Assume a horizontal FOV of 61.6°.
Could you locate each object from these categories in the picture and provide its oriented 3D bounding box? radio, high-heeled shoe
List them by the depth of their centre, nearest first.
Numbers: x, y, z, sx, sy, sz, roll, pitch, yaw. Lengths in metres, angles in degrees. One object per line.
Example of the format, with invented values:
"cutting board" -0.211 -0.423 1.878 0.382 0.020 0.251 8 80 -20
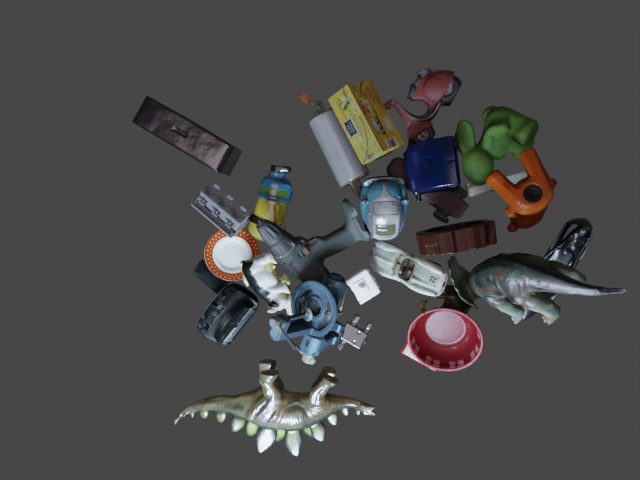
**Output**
"high-heeled shoe" 0.509 0.069 1.158 0.086 0.145 0.248 24 91 5
"radio" -0.296 -0.233 1.228 0.230 0.131 0.073 32 93 3

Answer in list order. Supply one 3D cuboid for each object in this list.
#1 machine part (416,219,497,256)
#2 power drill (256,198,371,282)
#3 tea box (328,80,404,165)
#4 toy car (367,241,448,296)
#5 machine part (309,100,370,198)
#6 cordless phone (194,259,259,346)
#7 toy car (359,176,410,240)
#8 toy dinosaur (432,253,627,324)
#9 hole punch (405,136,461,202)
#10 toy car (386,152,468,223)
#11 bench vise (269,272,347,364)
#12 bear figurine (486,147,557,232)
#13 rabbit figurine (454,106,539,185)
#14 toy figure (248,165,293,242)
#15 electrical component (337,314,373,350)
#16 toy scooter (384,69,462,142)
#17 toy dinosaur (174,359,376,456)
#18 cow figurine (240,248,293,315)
"machine part" 0.295 -0.004 1.165 0.179 0.179 0.056 -10 93 5
"power drill" -0.002 -0.004 1.199 0.207 0.086 0.231 -38 116 -8
"tea box" 0.104 -0.265 1.204 0.068 0.098 0.169 -30 86 44
"toy car" 0.189 0.061 1.193 0.202 0.056 0.073 25 101 36
"machine part" 0.045 -0.210 1.228 0.079 0.079 0.243 -26 87 5
"cordless phone" -0.251 0.144 1.266 0.184 0.088 0.146 40 93 14
"toy car" 0.139 -0.055 1.186 0.109 0.103 0.161 1 126 4
"toy dinosaur" 0.387 0.083 1.097 0.192 0.405 0.131 25 66 -15
"hole punch" 0.245 -0.160 1.160 0.116 0.092 0.142 -7 89 10
"toy car" 0.241 -0.118 1.224 0.202 0.053 0.089 35 85 8
"bench vise" -0.032 0.177 1.152 0.129 0.240 0.223 40 114 27
"bear figurine" 0.433 -0.096 1.148 0.120 0.195 0.132 -35 77 9
"rabbit figurine" 0.368 -0.207 1.176 0.159 0.121 0.170 39 87 12
"toy figure" -0.112 -0.085 1.242 0.089 0.082 0.180 11 97 17
"electrical component" 0.080 0.223 1.257 0.063 0.021 0.094 31 92 3
"toy scooter" 0.225 -0.313 1.215 0.135 0.075 0.183 29 98 5
"toy dinosaur" -0.107 0.384 1.236 0.472 0.105 0.198 4 94 9
"cow figurine" -0.116 0.109 1.237 0.098 0.068 0.167 -23 104 3
